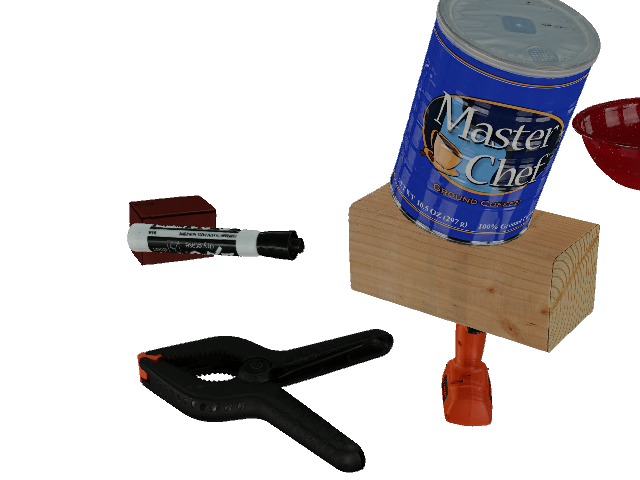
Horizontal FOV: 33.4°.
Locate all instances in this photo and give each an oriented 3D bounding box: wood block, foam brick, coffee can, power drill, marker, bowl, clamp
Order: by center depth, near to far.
[{"bbox_3d":[-0.068,0.001,0.689,0.121,0.020,0.020,3,1,21],"label":"marker"},{"bbox_3d":[0.110,-0.082,0.698,0.102,0.140,0.103,7,40,-7],"label":"coffee can"},{"bbox_3d":[-0.044,0.111,0.874,0.210,0.036,0.164,9,31,16],"label":"clamp"},{"bbox_3d":[0.134,0.016,0.965,0.206,0.090,0.090,16,31,35],"label":"wood block"},{"bbox_3d":[0.312,-0.085,0.974,0.162,0.055,0.162,-4,23,2],"label":"bowl"},{"bbox_3d":[-0.150,-0.012,1.079,0.078,0.051,0.053,-7,22,-22],"label":"foam brick"},{"bbox_3d":[0.168,0.105,1.165,0.057,0.188,0.184,5,25,5],"label":"power drill"}]
